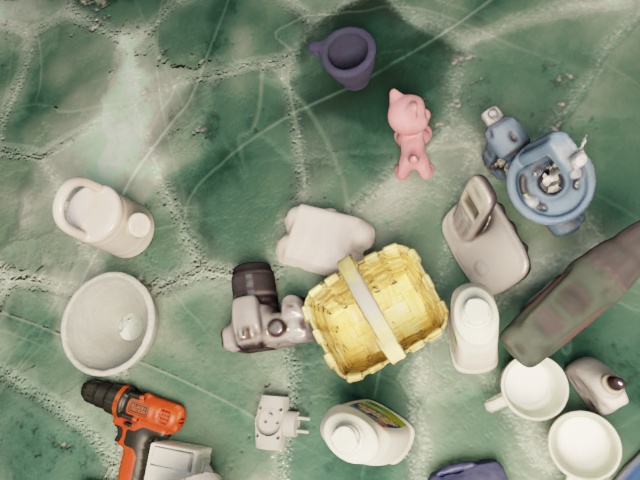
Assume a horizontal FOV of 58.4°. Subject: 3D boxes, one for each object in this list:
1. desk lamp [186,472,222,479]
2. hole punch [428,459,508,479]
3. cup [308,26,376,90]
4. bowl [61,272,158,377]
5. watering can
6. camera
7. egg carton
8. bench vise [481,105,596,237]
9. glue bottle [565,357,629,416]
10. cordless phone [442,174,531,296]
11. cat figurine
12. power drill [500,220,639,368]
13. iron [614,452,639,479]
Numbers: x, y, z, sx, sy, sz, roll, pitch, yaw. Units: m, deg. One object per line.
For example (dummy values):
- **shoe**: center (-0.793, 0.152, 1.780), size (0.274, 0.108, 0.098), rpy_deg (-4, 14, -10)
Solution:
- **desk lamp**: center (-0.120, 0.411, 0.753), size (0.118, 0.214, 0.203), rpy_deg (-42, 71, 0)
- **hole punch**: center (0.202, 0.349, 0.761), size (0.108, 0.091, 0.101), rpy_deg (-18, 72, 8)
- **cup**: center (0.041, -0.297, 0.964), size (0.117, 0.095, 0.092), rpy_deg (15, 79, 16)
- **bowl**: center (-0.333, 0.141, 0.945), size (0.167, 0.075, 0.167), rpy_deg (-3, 75, 12)
- **watering can**: center (-0.354, -0.041, 0.934), size (0.172, 0.194, 0.101), rpy_deg (-8, 74, 11)
- **camera**: center (-0.086, 0.100, 0.886), size (0.143, 0.101, 0.137), rpy_deg (-12, 73, 10)
- **egg carton**: center (0.008, 0.003, 0.906), size (0.150, 0.069, 0.107), rpy_deg (14, 79, 16)
- **bench vise**: center (0.290, -0.107, 0.792), size (0.207, 0.220, 0.121), rpy_deg (37, 86, 19)
- **glue bottle**: center (0.358, 0.184, 0.725), size (0.037, 0.173, 0.078), rpy_deg (-30, 71, 4)
- **cordless phone**: center (0.234, -0.007, 0.797), size (0.094, 0.185, 0.147), rpy_deg (-30, 71, 4)
- **cat figurine**: center (0.141, -0.170, 0.896), size (0.067, 0.118, 0.128), rpy_deg (-6, 74, 12)
- **power drill**: center (0.329, 0.074, 0.742), size (0.229, 0.209, 0.075), rpy_deg (-43, 71, 0)
- **iron**: center (0.425, 0.334, 0.688), size (0.258, 0.142, 0.118), rpy_deg (-43, 71, -1)
